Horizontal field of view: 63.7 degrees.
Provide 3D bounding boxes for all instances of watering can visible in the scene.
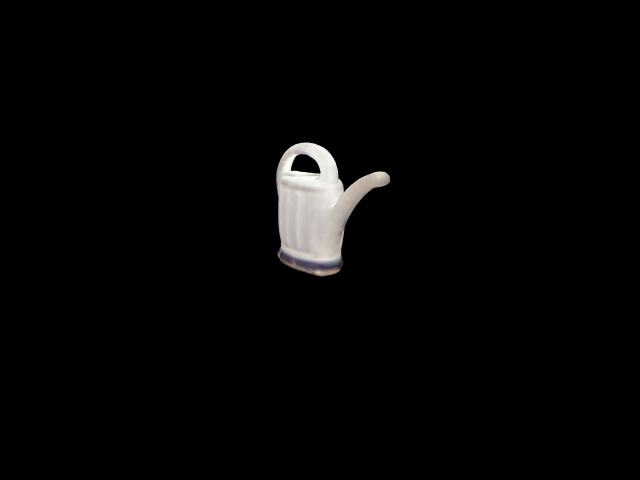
[{"bbox_3d":[0.003,-0.043,0.850,0.104,0.222,0.351,-7,17,-26],"label":"watering can"}]
